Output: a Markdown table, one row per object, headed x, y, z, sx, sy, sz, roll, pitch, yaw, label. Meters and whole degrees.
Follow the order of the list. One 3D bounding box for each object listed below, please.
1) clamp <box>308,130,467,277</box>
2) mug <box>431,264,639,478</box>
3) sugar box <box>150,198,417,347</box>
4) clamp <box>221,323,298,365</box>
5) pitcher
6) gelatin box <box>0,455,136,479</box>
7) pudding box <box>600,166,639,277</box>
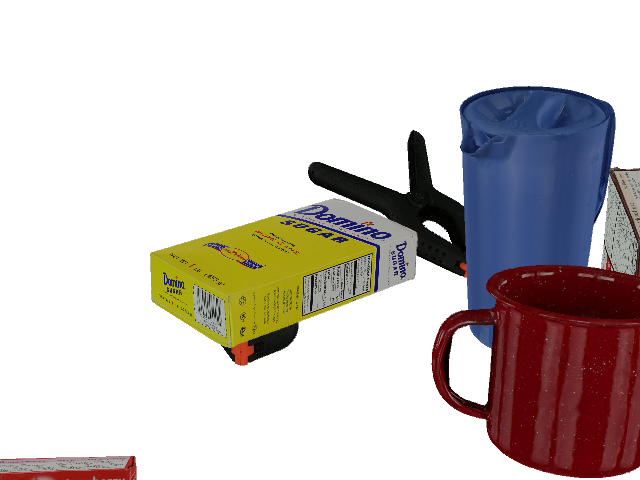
| x | y | z | sx | sy | sz | roll | pitch | yaw | label |
| --- | --- | --- | --- | --- | --- | --- | --- | --- | --- |
| 0.094 | -0.038 | 1.182 | 0.164 | 0.210 | 0.036 | -15 | -37 | -28 | clamp |
| 0.113 | 0.063 | 0.523 | 0.117 | 0.081 | 0.093 | 2 | 14 | -2 | mug |
| -0.023 | 0.017 | 0.764 | 0.175 | 0.048 | 0.093 | -21 | 33 | -37 | sugar box |
| -0.064 | 0.070 | 1.040 | 0.120 | 0.039 | 0.171 | 1 | 17 | 21 | clamp |
| 0.206 | -0.020 | 1.018 | 0.149 | 0.243 | 0.145 | 1 | 27 | 7 | pitcher |
| -0.140 | 0.152 | 0.556 | 0.089 | 0.073 | 0.030 | -1 | 4 | -2 | gelatin box |
| 0.212 | 0.013 | 0.699 | 0.039 | 0.090 | 0.113 | -1 | 28 | 4 | pudding box |
